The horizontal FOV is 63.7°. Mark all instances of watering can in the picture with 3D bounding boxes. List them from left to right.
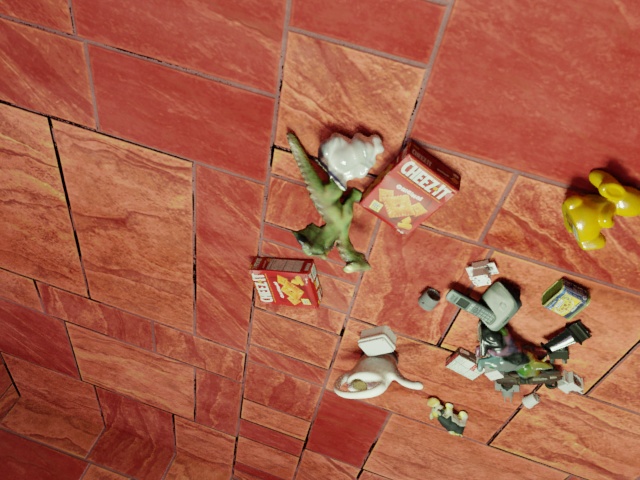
[{"bbox_3d":[0.210,0.457,1.746,0.345,0.228,0.103,-14,106,30],"label":"watering can"}]

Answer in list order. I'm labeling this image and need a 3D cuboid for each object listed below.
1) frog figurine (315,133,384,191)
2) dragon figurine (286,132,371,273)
[{"bbox_3d":[0.077,-0.219,1.303,0.159,0.123,0.137,-41,94,1],"label":"frog figurine"},{"bbox_3d":[0.004,-0.068,1.352,0.121,0.248,0.405,-25,120,40],"label":"dragon figurine"}]
